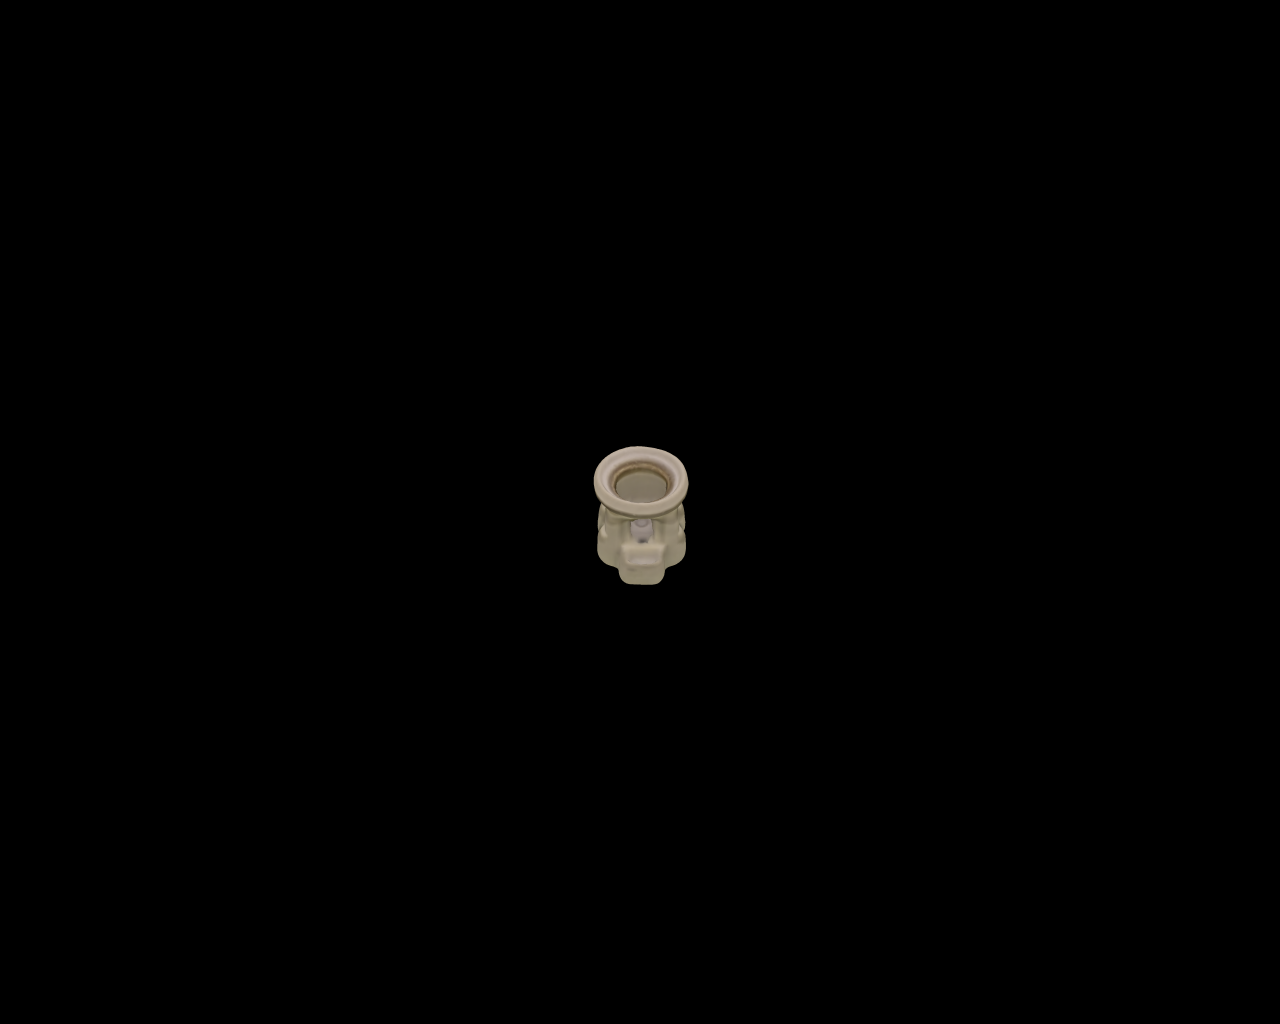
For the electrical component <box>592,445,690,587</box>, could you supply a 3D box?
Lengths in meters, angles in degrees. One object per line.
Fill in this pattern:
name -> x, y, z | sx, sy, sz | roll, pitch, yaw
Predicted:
electrical component -> 0.001, -0.003, 0.650 | 0.058, 0.056, 0.078 | 0, 44, 0
